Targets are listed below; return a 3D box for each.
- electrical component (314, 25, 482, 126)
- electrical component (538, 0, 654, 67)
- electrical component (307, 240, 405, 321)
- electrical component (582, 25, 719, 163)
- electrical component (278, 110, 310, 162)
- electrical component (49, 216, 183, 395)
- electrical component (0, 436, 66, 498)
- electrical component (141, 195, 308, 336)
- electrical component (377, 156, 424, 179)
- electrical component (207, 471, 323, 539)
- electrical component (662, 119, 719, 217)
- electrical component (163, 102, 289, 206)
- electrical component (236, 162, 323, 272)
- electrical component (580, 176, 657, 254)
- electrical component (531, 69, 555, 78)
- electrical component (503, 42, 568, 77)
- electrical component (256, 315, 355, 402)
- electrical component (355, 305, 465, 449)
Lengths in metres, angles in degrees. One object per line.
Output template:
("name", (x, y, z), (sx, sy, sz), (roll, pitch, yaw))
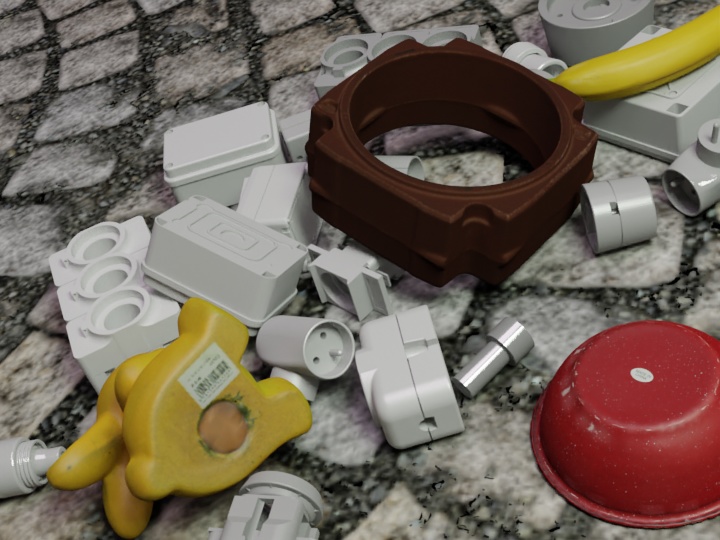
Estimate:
("electrical component", (0.041, -0.192, 1.056), (0.150, 0.061, 0.089), (0, 44, 21))
("electrical component", (0.229, -0.236, 1.032), (0.108, 0.060, 0.108), (-11, 41, 10))
("electrical component", (0.000, 0.000, 0.874), (0.081, 0.042, 0.064), (25, 56, 38))
("electrical component", (0.265, -0.153, 0.930), (0.109, 0.056, 0.109), (-40, 44, -23))
("electrical component", (-0.033, -0.114, 1.010), (0.066, 0.047, 0.076), (-21, 40, -2))
("electrical component", (-0.202, 0.026, 0.909), (0.089, 0.061, 0.150), (-25, 41, -7))
("electrical component", (-0.251, 0.146, 0.808), (0.062, 0.043, 0.043), (-11, 41, 8))
("electrical component", (-0.109, -0.004, 0.864), (0.113, 0.057, 0.078), (26, 28, 11))
("electrical component", (0.012, -0.080, 0.957), (0.081, 0.043, 0.043), (3, 45, 25))
("electrical component", (-0.057, 0.168, 0.697), (0.078, 0.058, 0.057), (-1, 46, 20))
("electrical component", (0.280, -0.090, 0.837), (0.077, 0.079, 0.043), (-32, 54, -14))
("electrical component", (-0.129, -0.107, 1.032), (0.113, 0.057, 0.078), (-16, 40, 4))
("electrical component", (-0.074, -0.040, 0.932), (0.061, 0.061, 0.096), (-4, 43, 18))
("electrical component", (0.201, -0.044, 0.836), (0.047, 0.055, 0.055), (-12, 41, 3))
("electrical component", (0.153, -0.145, 0.967), (0.055, 0.055, 0.047), (20, 58, 37))
("electrical component", (0.164, -0.186, 1.015), (0.045, 0.045, 0.055), (-29, 41, -12))
("electrical component", (-0.046, 0.074, 0.802), (0.077, 0.043, 0.079), (0, 72, 58))
("electrical component", (0.033, 0.077, 0.766), (0.059, 0.053, 0.095), (-17, 40, 3))
